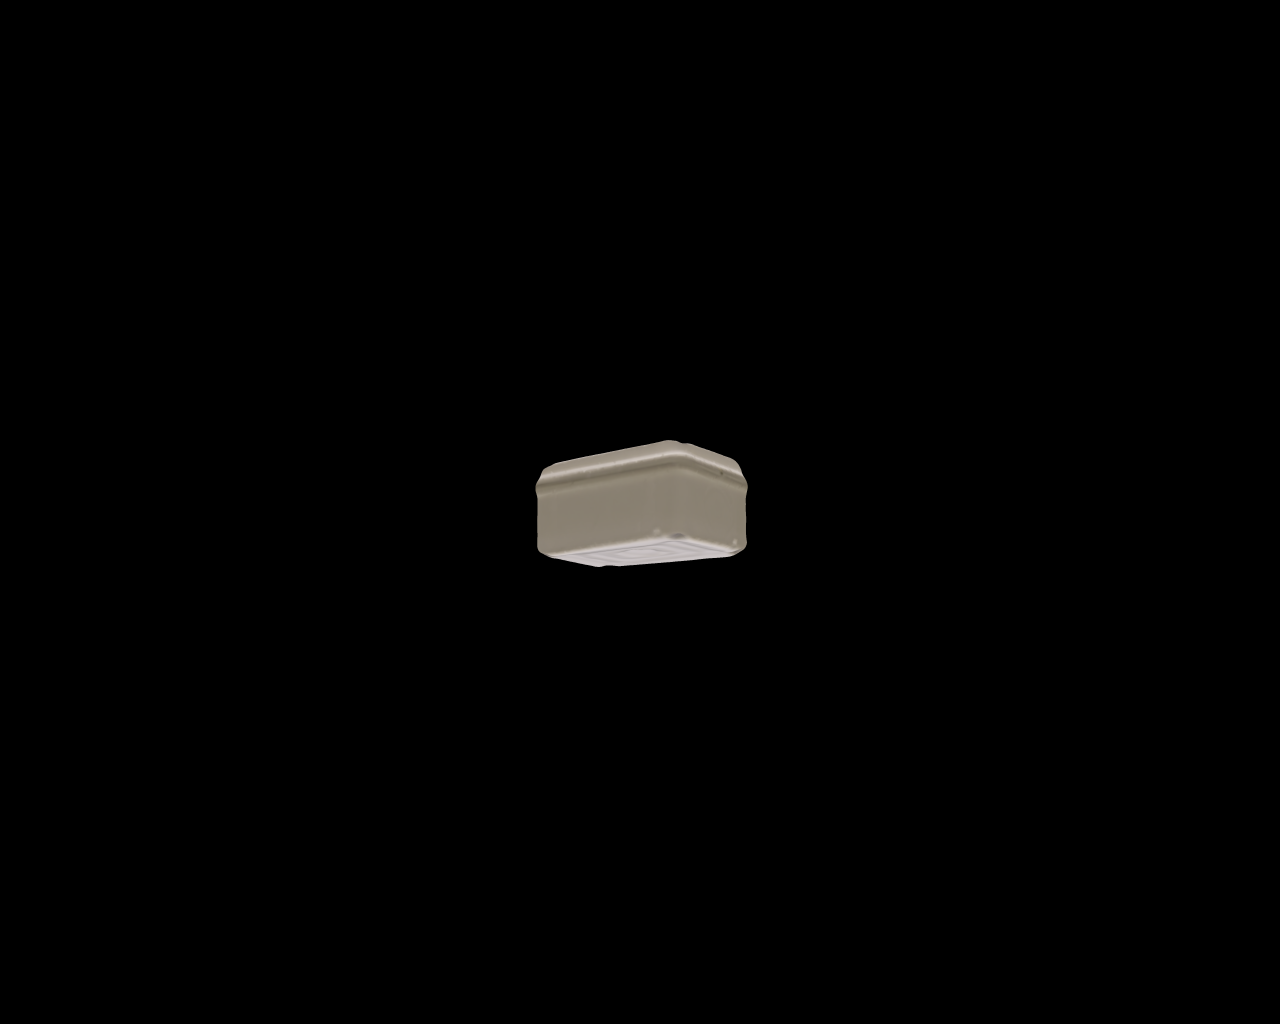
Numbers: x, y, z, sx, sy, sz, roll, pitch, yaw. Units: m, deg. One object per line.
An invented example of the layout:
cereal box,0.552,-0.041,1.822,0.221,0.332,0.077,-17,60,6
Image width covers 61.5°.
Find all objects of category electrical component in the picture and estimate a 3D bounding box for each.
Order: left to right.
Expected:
electrical component,0.001,-0.003,0.650,0.113,0.057,0.078,-8,-14,35
